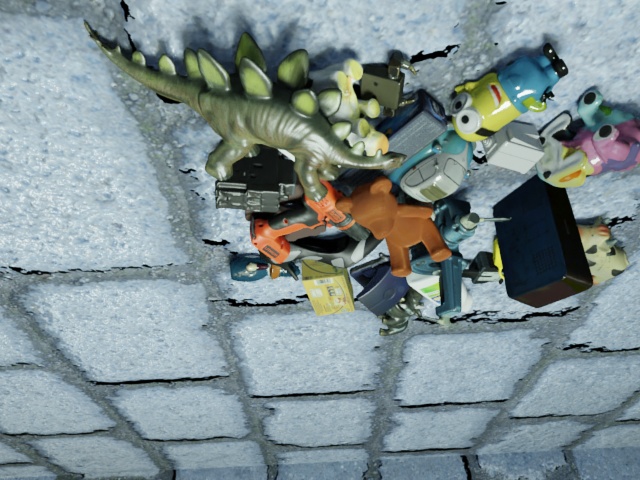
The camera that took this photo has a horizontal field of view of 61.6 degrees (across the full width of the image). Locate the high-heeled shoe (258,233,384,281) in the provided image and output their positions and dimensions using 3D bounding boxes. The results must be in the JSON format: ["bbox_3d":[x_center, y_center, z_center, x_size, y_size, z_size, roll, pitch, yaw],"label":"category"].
[{"bbox_3d":[-0.002,-0.003,1.109,0.249,0.086,0.145,-26,117,11],"label":"high-heeled shoe"}]

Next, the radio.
[{"bbox_3d":[0.405,0.004,1.000,0.073,0.230,0.131,22,141,-24],"label":"radio"}]

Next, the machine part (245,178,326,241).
[{"bbox_3d":[-0.055,-0.063,1.018,0.179,0.056,0.179,-3,145,-2],"label":"machine part"}]

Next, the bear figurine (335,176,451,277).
[{"bbox_3d":[0.124,-0.024,0.913,0.120,0.132,0.195,-26,156,26],"label":"bear figurine"}]

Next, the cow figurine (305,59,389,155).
[{"bbox_3d":[0.038,-0.186,0.818,0.098,0.068,0.167,3,137,41],"label":"cow figurine"}]

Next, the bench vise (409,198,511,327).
[{"bbox_3d":[0.252,0.047,1.054,0.129,0.240,0.223,12,157,-26],"label":"bench vise"}]

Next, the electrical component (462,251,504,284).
[{"bbox_3d":[0.371,0.066,1.231,0.119,0.048,0.074,1,143,-5],"label":"electrical component"}]

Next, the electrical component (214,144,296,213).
[{"bbox_3d":[-0.107,-0.107,0.904,0.134,0.115,0.058,1,148,-6],"label":"electrical component"}]

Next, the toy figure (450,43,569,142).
[{"bbox_3d":[0.284,-0.215,0.816,0.180,0.082,0.089,-31,134,29],"label":"toy figure"}]

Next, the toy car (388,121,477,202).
[{"bbox_3d":[0.190,-0.120,0.920,0.162,0.103,0.109,-32,134,31],"label":"toy car"}]

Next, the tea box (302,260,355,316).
[{"bbox_3d":[0.021,0.104,1.241,0.098,0.068,0.169,-7,145,7],"label":"tea box"}]

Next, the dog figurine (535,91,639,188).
[{"bbox_3d":[0.498,-0.146,0.907,0.219,0.108,0.191,15,139,-27],"label":"dog figurine"}]

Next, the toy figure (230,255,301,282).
[{"bbox_3d":[-0.120,0.062,1.183,0.154,0.064,0.057,-3,106,-8],"label":"toy figure"}]

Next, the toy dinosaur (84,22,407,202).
[{"bbox_3d":[-0.102,-0.183,0.760,0.472,0.105,0.198,14,133,0],"label":"toy dinosaur"}]

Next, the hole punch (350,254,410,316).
[{"bbox_3d":[0.143,0.106,1.240,0.116,0.092,0.142,-26,135,22],"label":"hole punch"}]

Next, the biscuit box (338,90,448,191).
[{"bbox_3d":[0.117,-0.158,0.896,0.062,0.059,0.203,29,134,-30],"label":"biscuit box"}]

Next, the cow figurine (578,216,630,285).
[{"bbox_3d":[0.598,0.022,1.160,0.195,0.085,0.127,26,141,-30],"label":"cow figurine"}]

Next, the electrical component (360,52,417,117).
[{"bbox_3d":[0.103,-0.232,0.813,0.078,0.045,0.102,17,146,21],"label":"electrical component"}]

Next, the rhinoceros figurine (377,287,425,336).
[{"bbox_3d":[0.206,0.181,1.355,0.112,0.073,0.190,4,144,-7],"label":"rhinoceros figurine"}]
